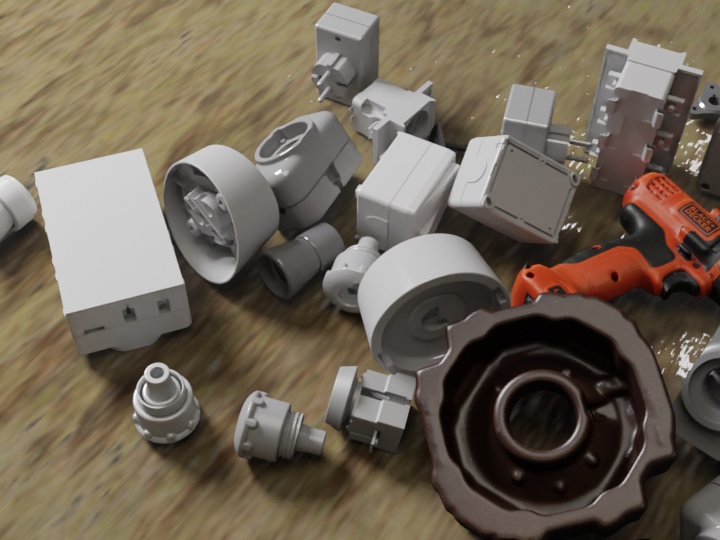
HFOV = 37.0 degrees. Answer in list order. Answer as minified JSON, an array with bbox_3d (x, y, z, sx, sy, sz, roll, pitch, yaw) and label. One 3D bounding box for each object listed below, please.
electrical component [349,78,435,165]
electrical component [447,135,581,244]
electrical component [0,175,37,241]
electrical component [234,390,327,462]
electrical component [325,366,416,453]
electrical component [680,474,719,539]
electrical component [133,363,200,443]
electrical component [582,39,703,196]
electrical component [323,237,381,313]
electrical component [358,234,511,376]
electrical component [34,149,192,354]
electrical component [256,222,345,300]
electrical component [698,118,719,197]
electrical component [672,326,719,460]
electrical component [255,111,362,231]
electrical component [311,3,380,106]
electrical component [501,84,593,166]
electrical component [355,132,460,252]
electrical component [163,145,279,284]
[{"bbox_3d":[0.028,-0.137,0.964,0.064,0.042,0.081,31,56,26],"label":"electrical component"},{"bbox_3d":[0.127,-0.061,0.870,0.096,0.061,0.061,24,82,-26],"label":"electrical component"},{"bbox_3d":[-0.300,-0.045,0.883,0.045,0.045,0.055,29,56,21],"label":"electrical component"},{"bbox_3d":[-0.055,0.114,0.758,0.062,0.048,0.048,15,52,2],"label":"electrical component"},{"bbox_3d":[0.007,0.097,0.772,0.055,0.048,0.066,16,52,3],"label":"electrical component"},{"bbox_3d":[0.255,0.178,0.690,0.059,0.053,0.095,-29,38,-22],"label":"electrical component"},{"bbox_3d":[-0.140,0.090,0.764,0.048,0.062,0.048,0,51,0],"label":"electrical component"},{"bbox_3d":[0.231,-0.123,0.903,0.079,0.121,0.063,20,56,14],"label":"electrical component"},{"bbox_3d":[0.000,0.000,0.851,0.048,0.048,0.062,12,45,9],"label":"electrical component"},{"bbox_3d":[0.050,0.021,0.796,0.108,0.108,0.060,-13,47,-11],"label":"electrical component"},{"bbox_3d":[-0.195,-0.014,0.848,0.089,0.061,0.150,-15,53,-12],"label":"electrical component"},{"bbox_3d":[-0.045,-0.010,0.861,0.065,0.044,0.044,-33,58,-30],"label":"electrical component"},{"bbox_3d":[0.352,-0.093,0.908,0.113,0.078,0.057,22,51,16],"label":"electrical component"},{"bbox_3d":[0.296,0.105,0.728,0.150,0.089,0.062,33,16,23],"label":"electrical component"},{"bbox_3d":[-0.049,-0.086,0.898,0.054,0.059,0.095,-5,40,43],"label":"electrical component"},{"bbox_3d":[-0.020,-0.182,0.972,0.047,0.083,0.075,21,54,16],"label":"electrical component"},{"bbox_3d":[0.158,-0.106,0.913,0.076,0.083,0.047,12,52,9],"label":"electrical component"},{"bbox_3d":[0.044,-0.064,0.891,0.061,0.061,0.096,22,54,17],"label":"electrical component"},{"bbox_3d":[-0.114,-0.047,0.855,0.099,0.099,0.064,31,51,22],"label":"electrical component"}]
